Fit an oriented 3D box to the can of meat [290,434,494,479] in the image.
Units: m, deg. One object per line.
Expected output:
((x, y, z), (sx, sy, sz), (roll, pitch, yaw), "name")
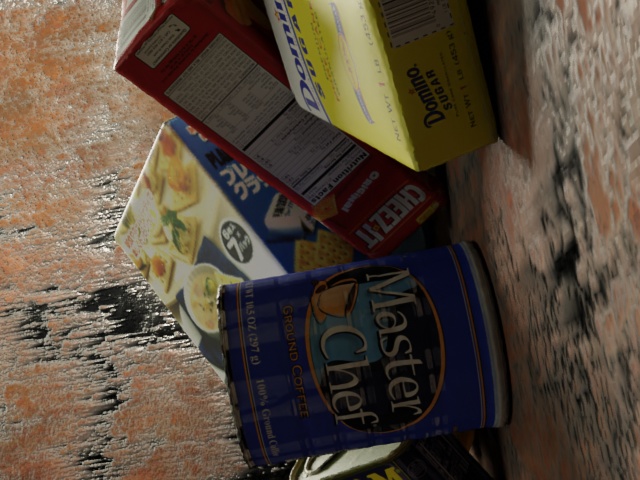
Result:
((0.047, 0.149, 0.656), (0.102, 0.084, 0.057), (-29, 21, 38), "can of meat")

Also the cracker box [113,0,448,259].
((-0.024, -0.106, 0.679), (0.213, 0.072, 0.164), (36, 25, -28), "cracker box")

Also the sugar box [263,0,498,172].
((0.017, -0.097, 0.503), (0.048, 0.093, 0.176), (-23, 21, -13), "sugar box")

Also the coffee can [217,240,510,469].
((0.022, 0.062, 0.582), (0.140, 0.103, 0.103), (-10, 0, 1), "coffee can")

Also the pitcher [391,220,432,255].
((-0.006, 0.001, 0.881), (0.145, 0.149, 0.243), (-40, 19, -10), "pitcher")

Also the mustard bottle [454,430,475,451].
((0.074, 0.113, 0.769), (0.058, 0.096, 0.191), (-11, 13, 1), "mustard bottle")
